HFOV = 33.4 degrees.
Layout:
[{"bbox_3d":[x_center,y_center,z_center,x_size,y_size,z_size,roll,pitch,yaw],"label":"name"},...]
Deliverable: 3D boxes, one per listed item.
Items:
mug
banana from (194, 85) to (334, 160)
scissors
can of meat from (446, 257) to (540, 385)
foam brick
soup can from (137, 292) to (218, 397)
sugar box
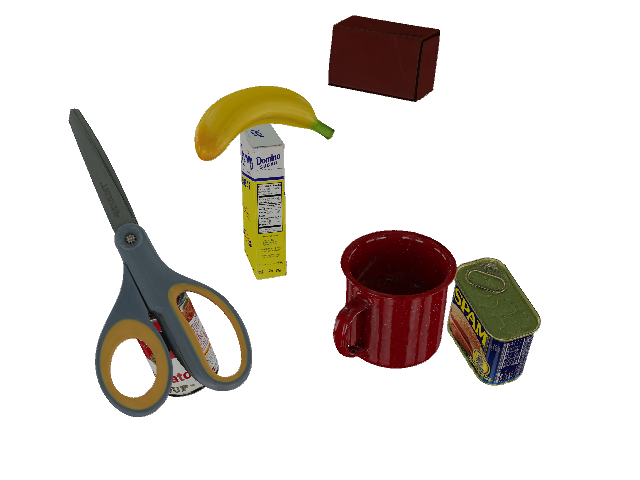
[{"bbox_3d":[0.054,0.056,0.870,0.093,0.081,0.117,27,43,32],"label":"mug"},{"bbox_3d":[-0.063,-0.118,1.025,0.070,0.037,0.197,42,34,23],"label":"banana"},{"bbox_3d":[-0.121,0.018,0.622,0.096,0.202,0.016,-39,-16,-13],"label":"scissors"},{"bbox_3d":[0.170,0.083,1.070,0.057,0.102,0.084,-15,-40,-16],"label":"can of meat"},{"bbox_3d":[0.051,-0.149,0.868,0.078,0.051,0.052,14,24,19],"label":"foam brick"},{"bbox_3d":[-0.155,0.105,1.120,0.068,0.102,0.068,-15,29,9],"label":"soup can"},{"bbox_3d":[-0.072,-0.050,1.328,0.048,0.176,0.093,-9,25,-12],"label":"sugar box"}]
